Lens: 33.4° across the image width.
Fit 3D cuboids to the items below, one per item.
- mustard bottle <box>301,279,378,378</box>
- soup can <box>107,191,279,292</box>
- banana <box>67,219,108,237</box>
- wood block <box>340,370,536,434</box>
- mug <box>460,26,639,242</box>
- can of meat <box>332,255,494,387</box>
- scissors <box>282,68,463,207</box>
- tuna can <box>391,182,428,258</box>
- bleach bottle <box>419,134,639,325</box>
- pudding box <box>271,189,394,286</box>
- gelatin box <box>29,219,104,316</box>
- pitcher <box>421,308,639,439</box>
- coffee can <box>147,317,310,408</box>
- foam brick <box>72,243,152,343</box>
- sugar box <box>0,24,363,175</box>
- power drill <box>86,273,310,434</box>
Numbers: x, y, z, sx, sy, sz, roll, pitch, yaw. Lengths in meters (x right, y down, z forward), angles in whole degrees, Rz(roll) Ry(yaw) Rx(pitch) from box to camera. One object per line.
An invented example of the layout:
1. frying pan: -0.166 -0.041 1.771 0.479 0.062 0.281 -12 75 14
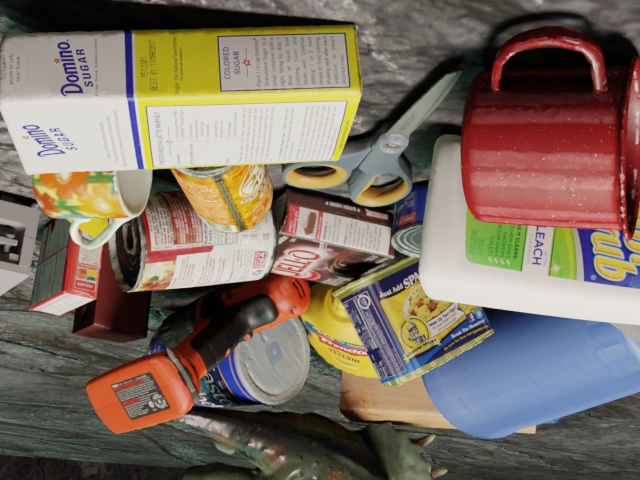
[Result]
1. mustard bottle: 0.030 0.079 1.003 0.096 0.058 0.191 22 164 12
2. soup can: -0.088 -0.002 0.741 0.102 0.068 0.069 -4 168 -29
3. banana: -0.154 -0.028 0.767 0.069 0.037 0.198 5 162 2
4. wood block: 0.132 0.155 1.163 0.206 0.091 0.090 1 162 11
5. mug: 0.118 -0.056 0.542 0.082 0.093 0.117 3 137 22
6. can of meat: 0.074 0.055 0.815 0.101 0.084 0.058 -24 175 -27
7. scissors: 0.024 -0.061 0.649 0.096 0.016 0.202 5 162 0
8. tuna can: 0.094 -0.012 0.752 0.086 0.034 0.086 5 162 1
9. bleach bottle: 0.188 -0.002 0.615 0.251 0.102 0.068 5 166 15
10. pudding box: -0.005 0.001 0.810 0.090 0.039 0.114 11 161 -18
11. gelatin box: -0.202 0.018 0.860 0.030 0.073 0.089 15 159 -29
12. pitcher: 0.188 0.072 0.859 0.149 0.145 0.243 -3 164 -29
13. coffee can: -0.095 0.122 1.101 0.141 0.103 0.102 -11 156 41
14. foam brick: -0.181 0.047 0.939 0.051 0.078 0.053 14 160 -31
15. sugar box: -0.072 -0.072 0.558 0.176 0.048 0.093 0 161 -7
16. power drill: -0.118 0.095 0.942 0.185 0.057 0.187 -24 -169 38
